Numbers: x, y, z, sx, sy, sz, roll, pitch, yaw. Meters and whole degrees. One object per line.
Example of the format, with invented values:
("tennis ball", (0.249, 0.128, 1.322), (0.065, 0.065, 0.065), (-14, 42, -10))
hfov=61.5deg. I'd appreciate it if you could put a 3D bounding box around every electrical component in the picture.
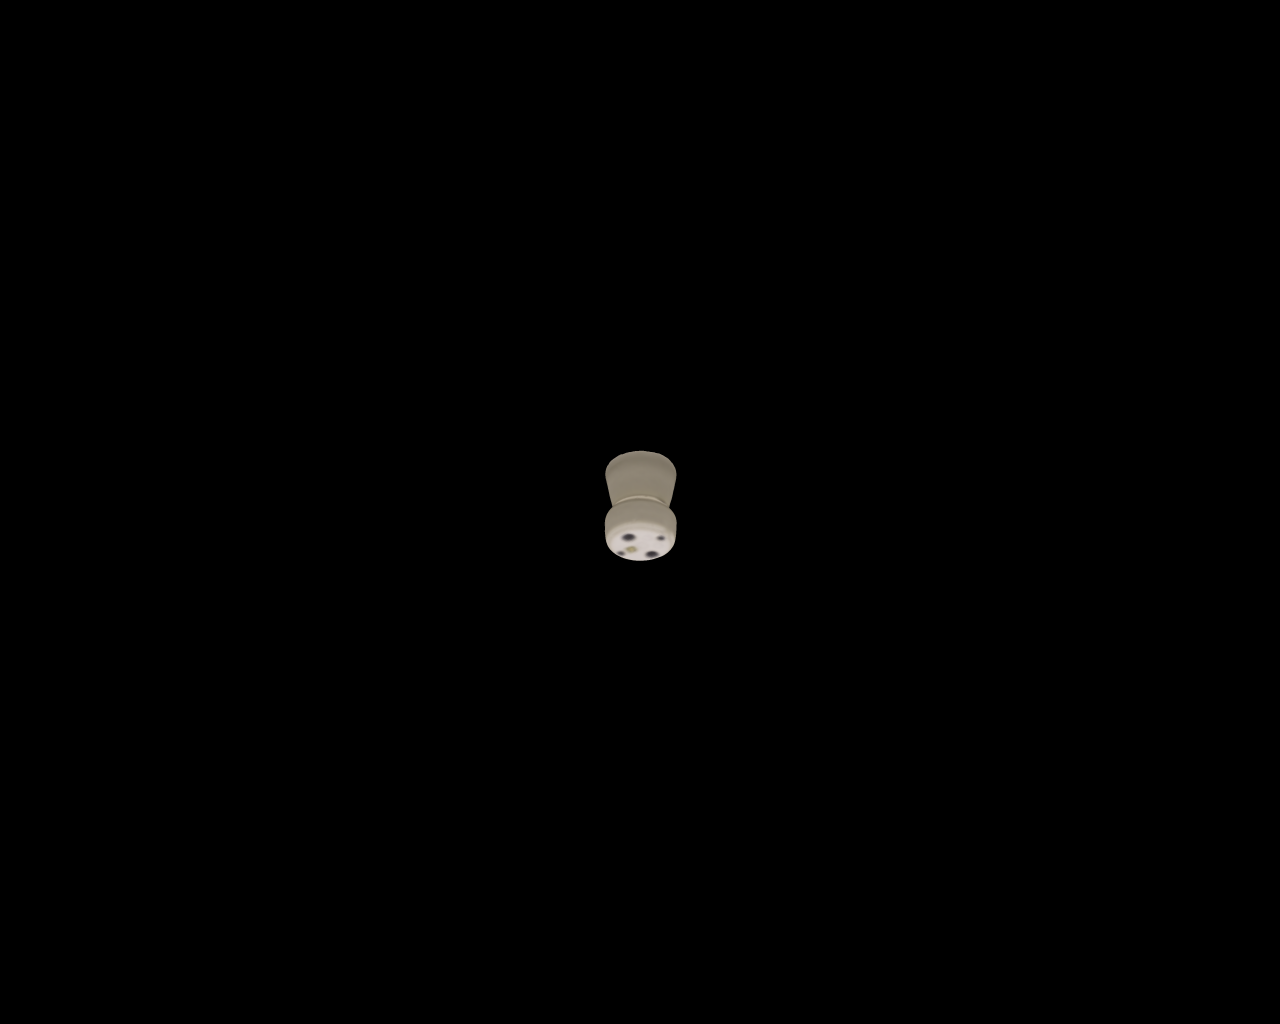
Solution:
("electrical component", (0.001, -0.003, 0.650), (0.045, 0.055, 0.044), (0, -33, 0))
